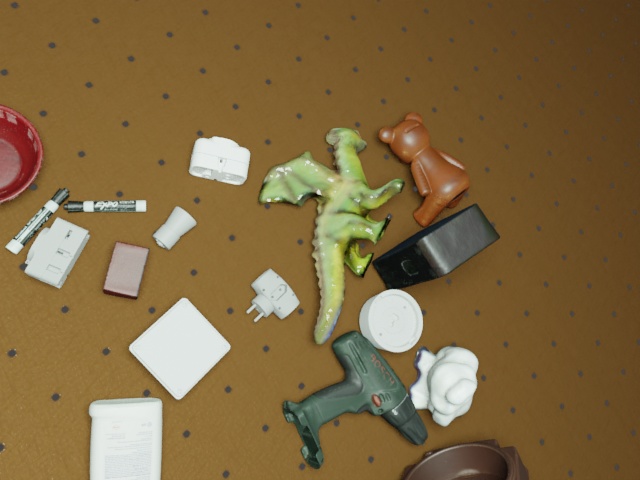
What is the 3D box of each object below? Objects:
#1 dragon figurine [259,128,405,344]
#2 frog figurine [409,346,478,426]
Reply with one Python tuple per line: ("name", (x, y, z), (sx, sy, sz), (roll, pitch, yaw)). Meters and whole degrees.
("dragon figurine", (0.003, -0.047, 0.932), (0.243, 0.120, 0.417), (28, 65, 6))
("frog figurine", (0.233, 0.250, 0.890), (0.122, 0.158, 0.139), (41, 66, -9))
